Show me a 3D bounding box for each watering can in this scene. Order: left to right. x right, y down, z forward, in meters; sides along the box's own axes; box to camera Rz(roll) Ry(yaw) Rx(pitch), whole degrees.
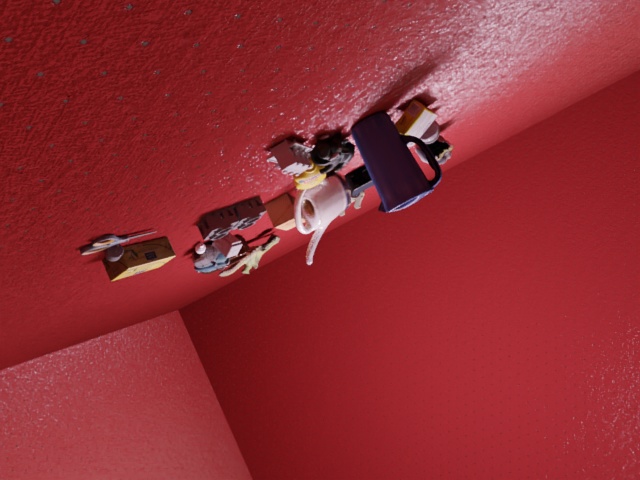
[{"bbox_3d":[0.005,-0.088,1.748,0.227,0.105,0.339,-34,139,-28],"label":"watering can"}]

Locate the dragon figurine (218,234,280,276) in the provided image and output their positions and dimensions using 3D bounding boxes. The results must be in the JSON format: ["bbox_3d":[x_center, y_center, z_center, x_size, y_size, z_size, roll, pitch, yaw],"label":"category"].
[{"bbox_3d":[-0.287,0.048,2.314,0.240,0.122,0.414,-40,-178,18],"label":"dragon figurine"}]

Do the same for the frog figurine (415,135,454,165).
[{"bbox_3d":[0.422,-0.339,1.927,0.137,0.122,0.160,6,-174,4],"label":"frog figurine"}]
